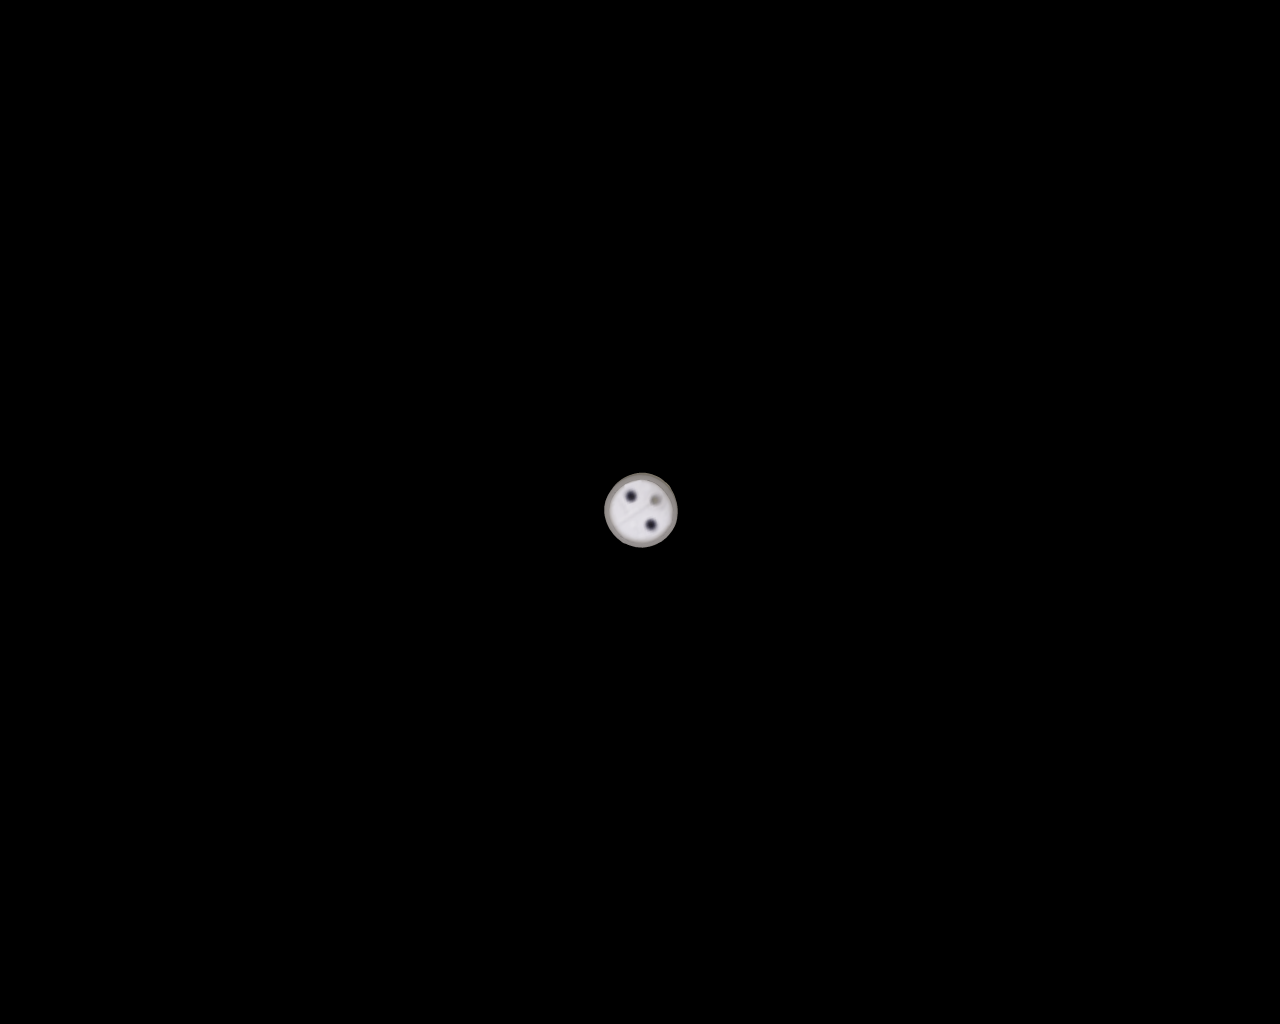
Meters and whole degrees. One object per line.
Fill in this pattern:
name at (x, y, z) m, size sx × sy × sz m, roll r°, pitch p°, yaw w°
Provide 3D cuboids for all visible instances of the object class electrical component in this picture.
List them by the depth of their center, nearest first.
electrical component at (0.001, -0.003, 0.650) m, size 0.043 × 0.043 × 0.081 m, roll 0°, pitch 4°, yaw 0°
